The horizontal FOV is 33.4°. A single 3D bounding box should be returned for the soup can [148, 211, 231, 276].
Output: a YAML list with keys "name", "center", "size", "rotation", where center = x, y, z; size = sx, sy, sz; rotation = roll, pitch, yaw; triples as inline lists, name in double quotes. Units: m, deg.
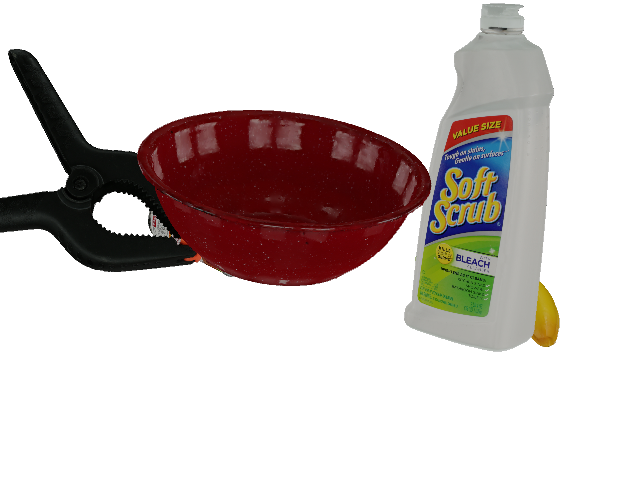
- name: "soup can"
  center: [-0.119, -0.013, 1.101]
  size: [0.102, 0.068, 0.068]
  rotation: [26, 13, 29]

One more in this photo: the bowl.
- name: "bowl"
  center: [-0.022, -0.020, 0.596]
  size: [0.162, 0.055, 0.162]
  rotation: [6, 26, -3]

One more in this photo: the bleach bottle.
- name: "bleach bottle"
  center: [0.120, -0.049, 0.799]
  size: [0.103, 0.251, 0.067]
  rotation: [15, 21, 38]

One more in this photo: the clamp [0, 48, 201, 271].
- name: "clamp"
  center: [-0.179, -0.046, 0.792]
  size: [0.210, 0.164, 0.036]
  rotation: [19, -19, -3]

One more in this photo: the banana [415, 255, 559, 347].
- name: "banana"
  center: [0.180, 0.048, 1.061]
  size: [0.069, 0.037, 0.198]
  rotation: [-33, 36, -19]
